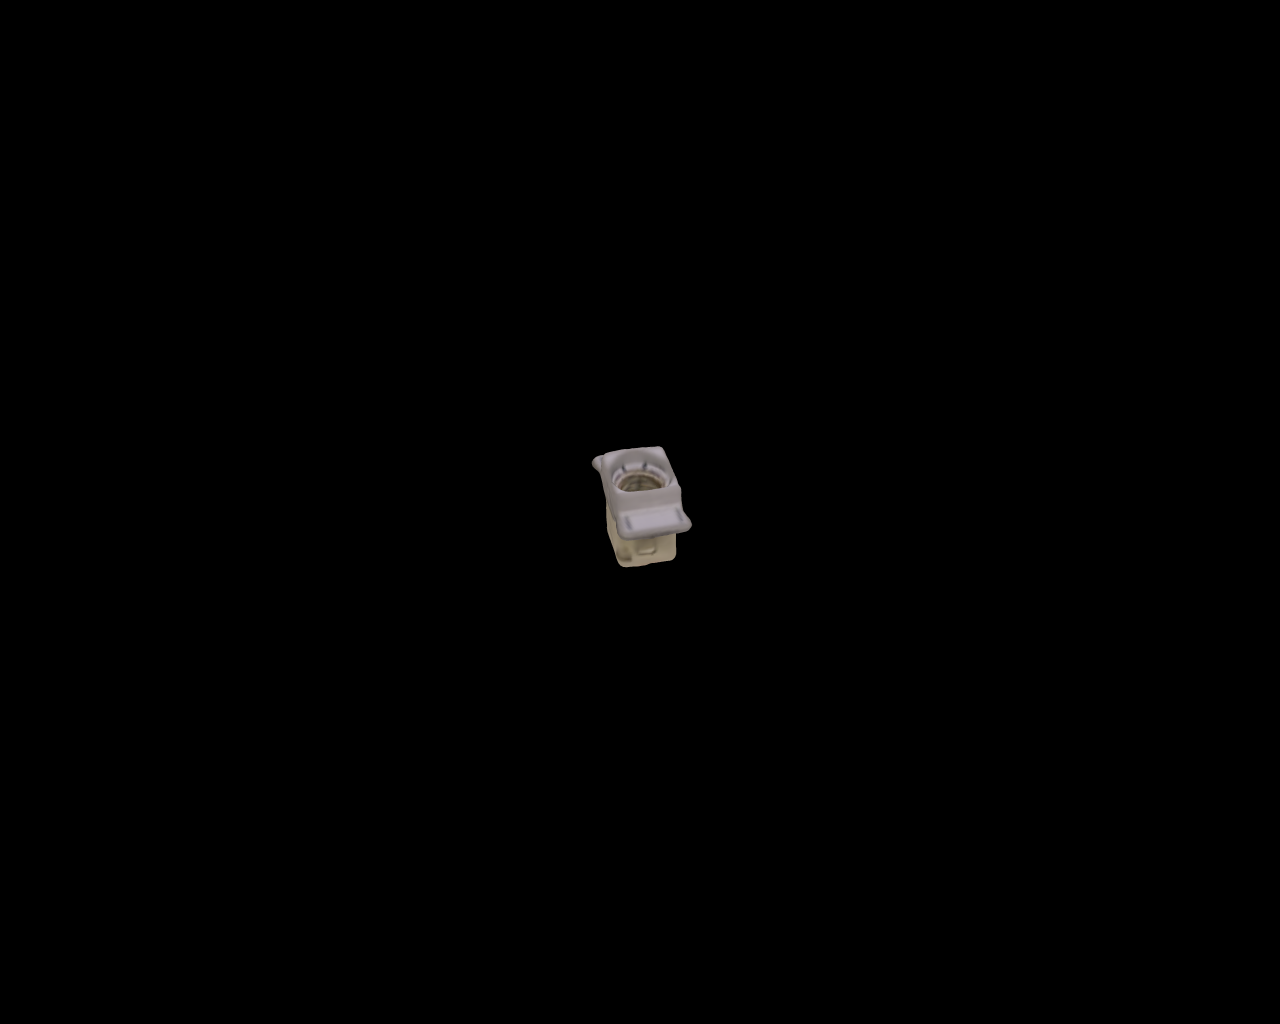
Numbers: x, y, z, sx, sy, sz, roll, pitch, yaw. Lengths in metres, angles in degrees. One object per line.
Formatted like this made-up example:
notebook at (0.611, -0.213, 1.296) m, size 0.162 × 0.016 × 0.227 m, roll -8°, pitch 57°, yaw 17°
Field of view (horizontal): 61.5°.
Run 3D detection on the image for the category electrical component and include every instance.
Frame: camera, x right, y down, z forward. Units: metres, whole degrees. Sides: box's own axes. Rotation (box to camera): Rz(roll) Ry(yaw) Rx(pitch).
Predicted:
electrical component at (0.001, -0.003, 0.650) m, size 0.042 × 0.063 × 0.081 m, roll -8°, pitch 40°, yaw -10°
